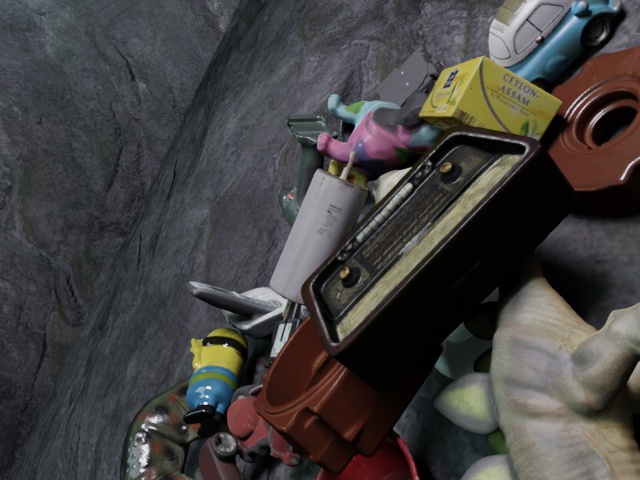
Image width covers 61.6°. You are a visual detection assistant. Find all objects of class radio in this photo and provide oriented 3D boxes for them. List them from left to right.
[{"bbox_3d":[0.091,0.007,0.469,0.229,0.073,0.131,-45,26,4],"label":"radio"}]

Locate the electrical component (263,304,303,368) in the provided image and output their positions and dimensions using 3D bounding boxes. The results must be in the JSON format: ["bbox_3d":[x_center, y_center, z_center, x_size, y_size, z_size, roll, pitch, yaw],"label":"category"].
[{"bbox_3d":[-0.038,0.144,0.818,0.075,0.047,0.119,-21,46,50],"label":"electrical component"}]

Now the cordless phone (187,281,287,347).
[{"bbox_3d":[-0.144,0.103,0.891,0.147,0.184,0.088,21,86,62],"label":"cordless phone"}]

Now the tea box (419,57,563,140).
[{"bbox_3d":[0.181,-0.146,0.603,0.068,0.098,0.170,-62,8,10],"label":"tea box"}]

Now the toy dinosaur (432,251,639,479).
[{"bbox_3d":[0.181,0.118,0.403,0.198,0.105,0.471,-38,38,38],"label":"toy dinosaur"}]

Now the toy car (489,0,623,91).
[{"bbox_3d":[0.260,-0.252,0.645,0.161,0.103,0.109,-45,30,23],"label":"toy car"}]

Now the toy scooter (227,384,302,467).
[{"bbox_3d":[-0.064,0.252,0.735,0.184,0.075,0.135,-37,40,33],"label":"toy scooter"}]

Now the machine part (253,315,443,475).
[{"bbox_3d":[0.024,0.140,0.604,0.201,0.087,0.201,-49,12,-18],"label":"machine part"}]

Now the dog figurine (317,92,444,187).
[{"bbox_3d":[0.115,-0.139,0.789,0.219,0.191,0.108,8,62,24],"label":"dog figurine"}]

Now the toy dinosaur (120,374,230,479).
[{"bbox_3d":[-0.236,0.324,0.825,0.131,0.192,0.405,-39,35,31],"label":"toy dinosaur"}]

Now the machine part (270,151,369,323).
[{"bbox_3d":[-0.001,-0.002,0.707,0.243,0.079,0.079,-66,26,9],"label":"machine part"}]

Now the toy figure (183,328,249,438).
[{"bbox_3d":[-0.161,0.218,0.853,0.089,0.082,0.180,-8,31,3],"label":"toy figure"}]

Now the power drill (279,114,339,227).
[{"bbox_3d":[-0.031,-0.111,0.944,0.232,0.086,0.207,-121,36,-54],"label":"power drill"}]

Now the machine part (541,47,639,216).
[{"bbox_3d":[0.283,-0.107,0.515,0.179,0.056,0.179,-42,32,34],"label":"machine part"}]

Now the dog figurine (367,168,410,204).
[{"bbox_3d":[0.148,-0.066,0.676,0.172,0.121,0.191,-17,20,9],"label":"dog figurine"}]

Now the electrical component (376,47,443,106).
[{"bbox_3d":[0.143,-0.231,0.869,0.134,0.058,0.115,-44,29,27],"label":"electrical component"}]

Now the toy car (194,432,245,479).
[{"bbox_3d":[-0.108,0.347,0.697,0.202,0.053,0.089,50,121,41],"label":"toy car"}]
